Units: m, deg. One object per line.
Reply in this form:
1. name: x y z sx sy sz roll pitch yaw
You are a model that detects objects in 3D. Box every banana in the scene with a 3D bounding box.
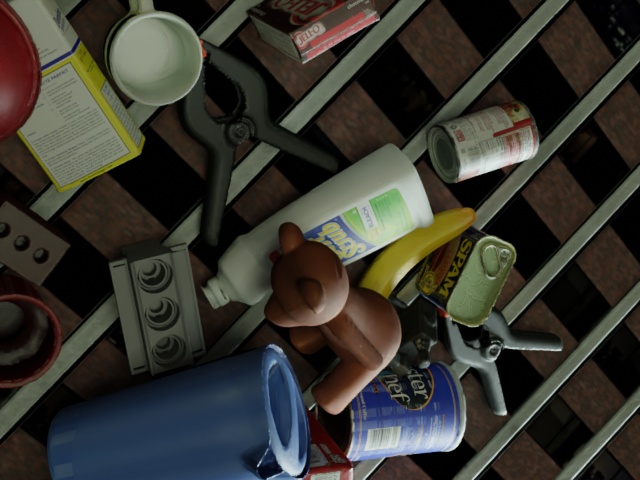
1. banana: 0.091 0.033 1.174 0.198 0.070 0.037 -53 154 -2

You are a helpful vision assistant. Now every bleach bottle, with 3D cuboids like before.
1. bleach bottle: -0.007 0.001 1.122 0.250 0.068 0.102 -31 133 -6

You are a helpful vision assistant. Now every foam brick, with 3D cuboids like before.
1. foam brick: -0.285 -0.003 1.009 0.078 0.051 0.053 38 89 -28

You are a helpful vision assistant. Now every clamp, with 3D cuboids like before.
1. clamp: -0.090 -0.103 1.069 0.164 0.036 0.210 -38 121 -9
2. clamp: 0.210 0.120 1.266 0.120 0.039 0.171 -45 117 -6

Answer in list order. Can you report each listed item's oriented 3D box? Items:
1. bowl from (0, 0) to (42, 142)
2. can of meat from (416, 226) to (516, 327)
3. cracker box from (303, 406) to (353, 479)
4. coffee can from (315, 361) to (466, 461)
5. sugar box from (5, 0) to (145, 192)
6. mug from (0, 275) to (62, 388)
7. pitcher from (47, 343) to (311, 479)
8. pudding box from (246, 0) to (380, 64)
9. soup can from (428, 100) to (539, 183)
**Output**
1. bowl: -0.325 -0.141 0.913 0.162 0.055 0.162 0 119 0
2. can of meat: 0.160 0.034 1.192 0.057 0.084 0.102 21 97 -27
3. cracker box: -0.025 0.305 1.154 0.072 0.164 0.214 -4 107 -20
4. coffee can: 0.078 0.192 1.197 0.140 0.103 0.103 -2 107 -22
5. sugar box: -0.246 -0.137 0.973 0.093 0.048 0.176 -24 114 12
6. mug: -0.302 0.072 1.008 0.093 0.082 0.117 -27 115 -13
7. pitcher: -0.137 0.187 1.057 0.243 0.149 0.145 -15 75 13
8. pudding box: -0.008 -0.216 1.025 0.090 0.114 0.039 -31 120 -12
9. soup can: 0.177 -0.107 1.165 0.102 0.069 0.068 -19 113 -16
